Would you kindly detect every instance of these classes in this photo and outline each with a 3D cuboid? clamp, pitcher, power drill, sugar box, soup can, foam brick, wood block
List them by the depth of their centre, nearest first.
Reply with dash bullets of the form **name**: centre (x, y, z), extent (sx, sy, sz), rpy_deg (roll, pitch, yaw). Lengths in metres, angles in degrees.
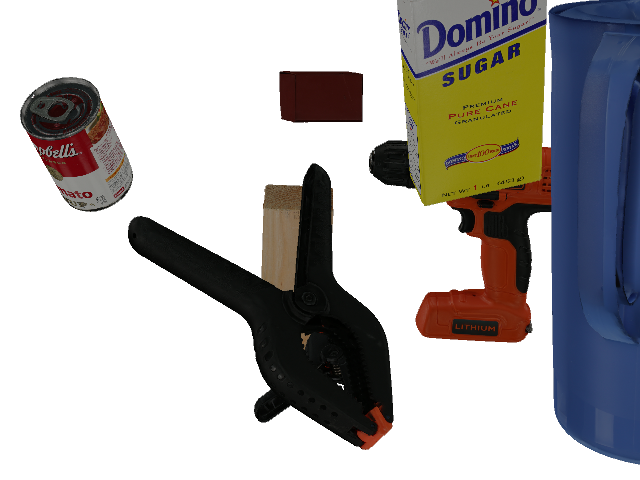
- **pitcher**: centre (0.178, -0.005, 0.563), extent (0.149, 0.243, 0.145), rpy_deg (-4, 18, -10)
- **clamp**: centre (-0.025, 0.046, 0.712), extent (0.164, 0.210, 0.036), rpy_deg (-13, -26, -31)
- **sugar box**: centre (0.105, -0.110, 0.732), extent (0.093, 0.176, 0.048), rpy_deg (-14, 45, -4)
- **soup can**: centre (-0.207, -0.081, 0.916), extent (0.068, 0.068, 0.102), rpy_deg (0, -35, 10)
- **power drill**: centre (0.131, -0.002, 0.964), extent (0.184, 0.188, 0.057), rpy_deg (4, 26, 3)
- **clamp**: centre (0.023, 0.130, 1.061), extent (0.120, 0.039, 0.171), rpy_deg (16, 47, 23)
- **foam brick**: centre (0.001, -0.152, 1.125), extent (0.078, 0.051, 0.053), rpy_deg (-3, 12, -18)
- **wood block**: centre (-0.033, 0.039, 1.398), extent (0.090, 0.206, 0.091), rpy_deg (3, 23, -2)
